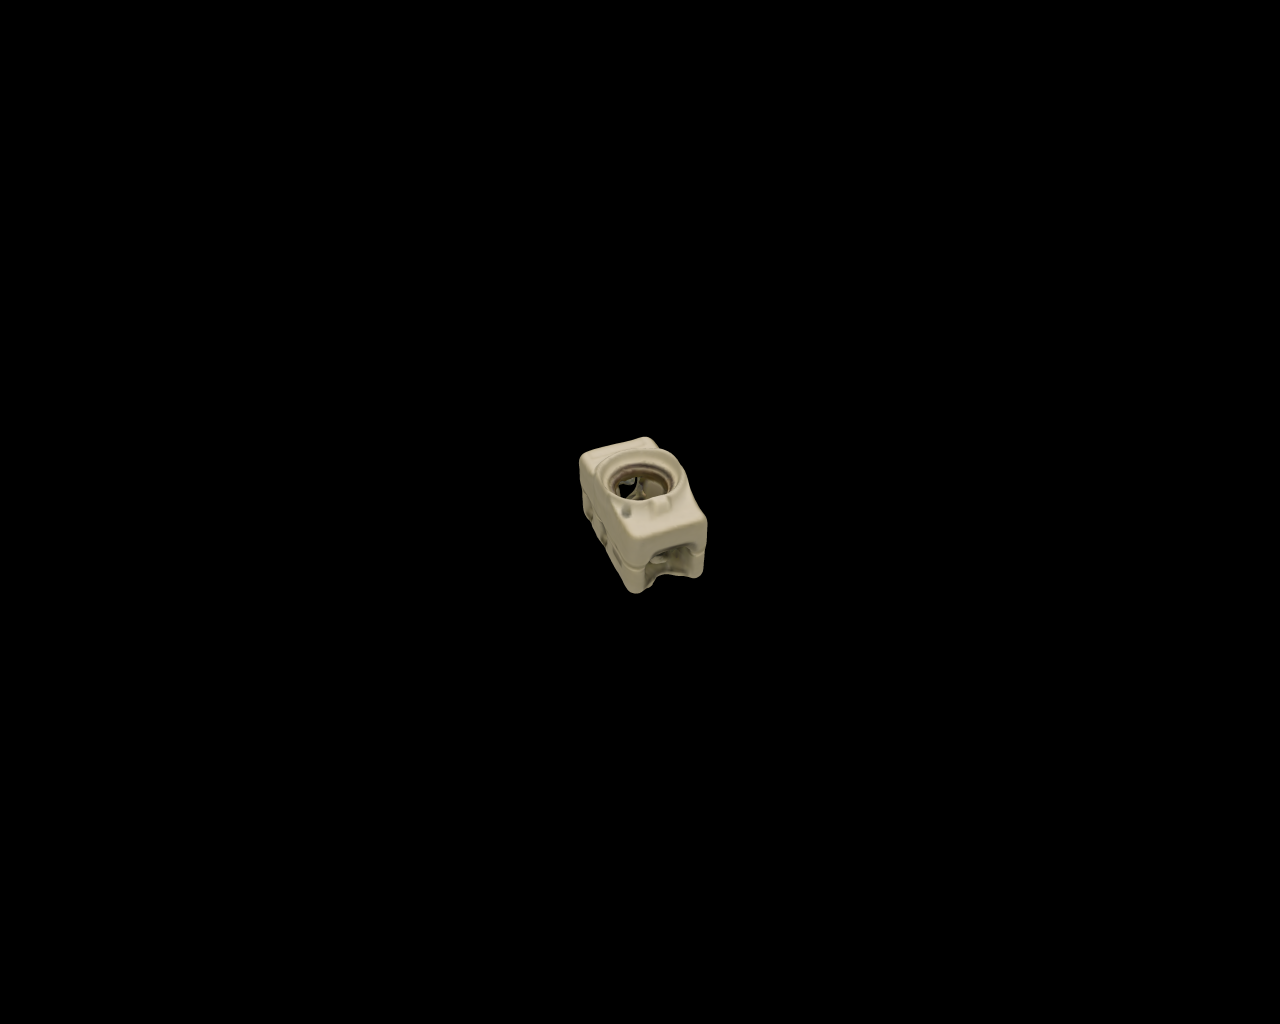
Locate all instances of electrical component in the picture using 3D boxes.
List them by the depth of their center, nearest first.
[{"bbox_3d":[0.001,-0.003,0.650,0.050,0.055,0.090,-14,42,-16],"label":"electrical component"}]
